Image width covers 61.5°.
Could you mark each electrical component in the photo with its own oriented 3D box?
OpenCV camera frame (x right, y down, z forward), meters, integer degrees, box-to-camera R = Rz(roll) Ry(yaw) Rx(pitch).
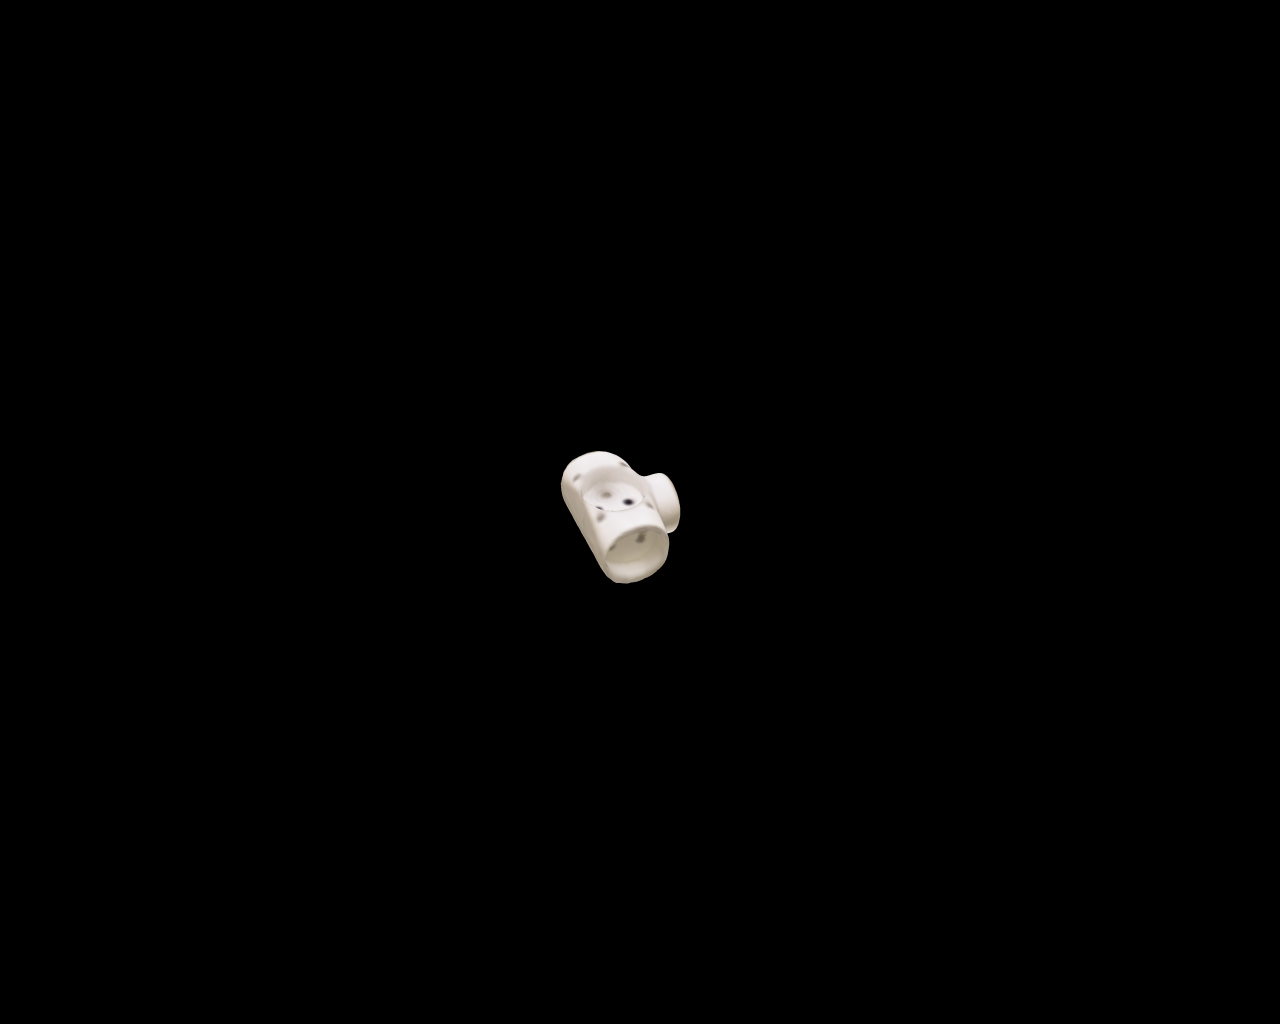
[{"bbox_3d":[0.001,-0.003,0.650,0.079,0.044,0.077,-14,42,-16],"label":"electrical component"}]
